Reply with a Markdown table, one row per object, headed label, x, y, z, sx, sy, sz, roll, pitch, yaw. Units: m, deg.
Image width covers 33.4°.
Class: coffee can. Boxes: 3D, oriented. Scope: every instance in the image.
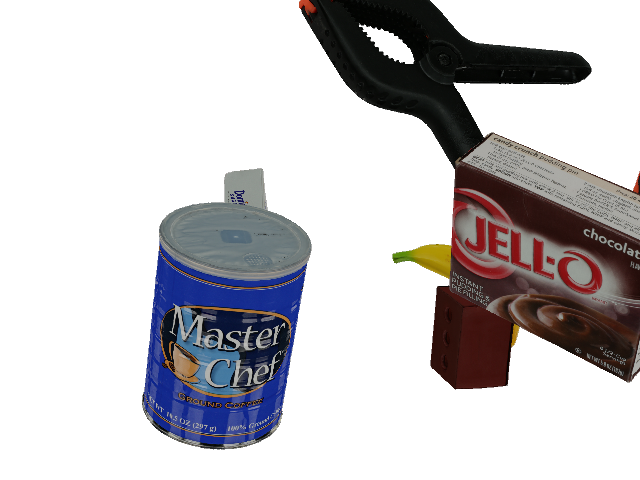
| label | x | y | z | sx | sy | sz | roll | pitch | yaw |
| --- | --- | --- | --- | --- | --- | --- | --- | --- | --- |
| coffee can | -0.067 | 0.058 | 0.743 | 0.102 | 0.140 | 0.103 | 8 | 25 | -4 |

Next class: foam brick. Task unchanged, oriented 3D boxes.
| label | x | y | z | sx | sy | sz | roll | pitch | yaw |
| --- | --- | --- | --- | --- | --- | --- | --- | --- | --- |
| foam brick | 0.129 | 0.081 | 0.912 | 0.051 | 0.078 | 0.053 | -4 | 18 | -20 |

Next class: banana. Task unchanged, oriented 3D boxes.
| label | x | y | z | sx | sy | sz | roll | pitch | yaw |
| --- | --- | --- | --- | --- | --- | --- | --- | --- | --- |
| banana | 0.157 | 0.050 | 1.117 | 0.069 | 0.037 | 0.198 | -35 | 39 | -12 |

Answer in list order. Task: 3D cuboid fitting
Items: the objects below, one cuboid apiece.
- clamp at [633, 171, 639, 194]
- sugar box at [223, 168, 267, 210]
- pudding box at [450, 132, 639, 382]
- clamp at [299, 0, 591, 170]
| label | x | y | z | sx | sy | sz | roll | pitch | yaw |
| --- | --- | --- | --- | --- | --- | --- | --- | --- | --- |
| clamp | 0.271 | 0.012 | 0.694 | 0.120 | 0.039 | 0.171 | -3 | 46 | -22 |
| sugar box | -0.069 | 0.022 | 1.087 | 0.048 | 0.093 | 0.176 | -7 | -44 | 1 |
| pudding box | 0.120 | 0.007 | 0.537 | 0.114 | 0.090 | 0.039 | 26 | 50 | 29 |
| clamp | 0.077 | -0.102 | 0.711 | 0.210 | 0.164 | 0.036 | 26 | -31 | -10 |
